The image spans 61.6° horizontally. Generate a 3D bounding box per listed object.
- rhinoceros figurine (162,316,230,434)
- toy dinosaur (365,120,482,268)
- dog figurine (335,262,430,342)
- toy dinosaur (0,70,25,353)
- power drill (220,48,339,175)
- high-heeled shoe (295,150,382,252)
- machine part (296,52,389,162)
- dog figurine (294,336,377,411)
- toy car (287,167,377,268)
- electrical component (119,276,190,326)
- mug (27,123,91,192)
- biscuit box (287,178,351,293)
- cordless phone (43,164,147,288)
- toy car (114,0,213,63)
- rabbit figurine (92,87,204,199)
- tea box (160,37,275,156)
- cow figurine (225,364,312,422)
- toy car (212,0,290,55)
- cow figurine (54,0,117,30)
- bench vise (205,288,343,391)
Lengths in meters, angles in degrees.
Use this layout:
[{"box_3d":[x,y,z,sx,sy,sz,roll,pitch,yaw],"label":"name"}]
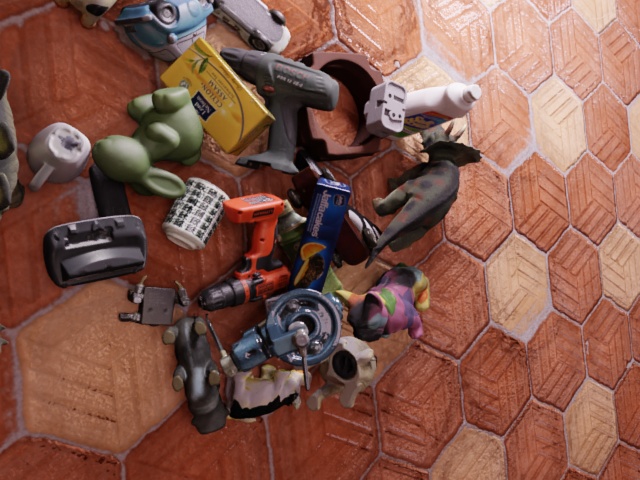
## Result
[{"box_3d":[-0.200,0.218,0.870,0.073,0.112,0.190,-15,82,-14],"label":"rhinoceros figurine"},{"box_3d":[0.218,-0.098,1.078,0.131,0.192,0.405,40,44,-15],"label":"toy dinosaur"},{"box_3d":[0.122,0.112,1.037,0.219,0.109,0.191,35,63,-50],"label":"dog figurine"},{"box_3d":[-0.435,-0.095,0.681,0.105,0.199,0.471,-10,90,-30],"label":"toy dinosaur"},{"box_3d":[-0.091,-0.225,0.955,0.232,0.086,0.207,13,87,10],"label":"power drill"},{"box_3d":[0.045,-0.076,1.065,0.145,0.086,0.248,-28,102,-40],"label":"high-heeled shoe"},{"box_3d":[0.033,-0.259,1.061,0.201,0.087,0.201,-10,94,-33],"label":"machine part"},{"box_3d":[0.069,0.221,0.978,0.190,0.172,0.121,-5,80,-52],"label":"dog figurine"},{"box_3d":[0.022,-0.041,0.968,0.089,0.053,0.202,-33,104,13],"label":"toy car"},{"box_3d":[-0.265,0.100,0.868,0.102,0.045,0.078,15,77,-31],"label":"electrical component"},{"box_3d":[-0.381,-0.120,0.771,0.080,0.107,0.109,43,64,-22],"label":"mug"},{"box_3d":[-0.002,-0.003,0.922,0.063,0.059,0.202,15,106,-2],"label":"biscuit box"},{"box_3d":[-0.348,-0.030,0.816,0.146,0.089,0.184,-12,82,-32],"label":"cordless phone"},{"box_3d":[-0.246,-0.348,0.887,0.162,0.109,0.102,-42,132,-40],"label":"toy car"},{"box_3d":[-0.275,-0.139,0.840,0.170,0.121,0.158,-44,130,-39],"label":"rabbit figurine"},{"box_3d":[-0.167,-0.233,0.888,0.098,0.068,0.169,-43,89,8],"label":"tea box"},{"box_3d":[-0.089,0.273,0.955,0.167,0.068,0.098,9,82,-32],"label":"cow figurine"},{"box_3d":[-0.142,-0.417,0.977,0.201,0.056,0.073,35,75,-25],"label":"toy car"},{"box_3d":[-0.312,-0.425,0.824,0.085,0.127,0.195,45,67,-26],"label":"cow figurine"},{"box_3d":[-0.059,0.150,0.831,0.224,0.240,0.128,-16,89,-7],"label":"bench vise"}]
